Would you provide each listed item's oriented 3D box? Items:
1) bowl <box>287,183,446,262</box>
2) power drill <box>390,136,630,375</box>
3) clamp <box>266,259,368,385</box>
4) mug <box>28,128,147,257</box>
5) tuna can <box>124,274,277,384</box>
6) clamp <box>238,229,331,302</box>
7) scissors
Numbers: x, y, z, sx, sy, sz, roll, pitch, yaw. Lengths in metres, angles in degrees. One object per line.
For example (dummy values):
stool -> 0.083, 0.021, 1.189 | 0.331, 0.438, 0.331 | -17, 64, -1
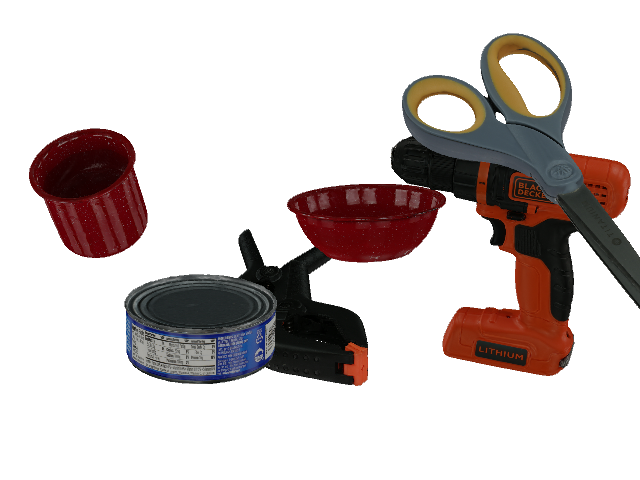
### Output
bowl -> 0.048, -0.016, 1.085 | 0.162, 0.055, 0.162 | -3, 14, 1
power drill -> 0.142, 0.009, 0.853 | 0.185, 0.188, 0.057 | 11, 29, 18
clamp -> -0.024, 0.065, 0.879 | 0.164, 0.036, 0.210 | -20, 27, -39
mug -> -0.202, -0.048, 0.955 | 0.093, 0.117, 0.081 | -8, -43, 1
tuna can -> -0.068, 0.049, 0.606 | 0.086, 0.034, 0.086 | 2, 18, -1
clamp -> -0.049, 0.046, 1.255 | 0.120, 0.039, 0.171 | -2, 40, 10
scissors -> 0.094, -0.030, 0.510 | 0.096, 0.202, 0.016 | -10, -42, 5
